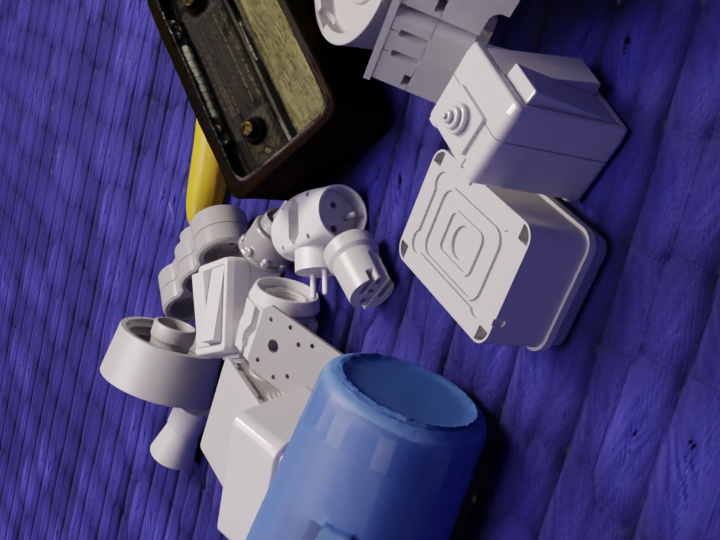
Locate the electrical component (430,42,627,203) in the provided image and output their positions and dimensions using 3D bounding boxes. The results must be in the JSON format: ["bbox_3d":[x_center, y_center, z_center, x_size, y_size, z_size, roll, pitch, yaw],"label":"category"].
[{"bbox_3d":[0.088,-0.084,0.588,0.061,0.096,0.061,-59,39,35],"label":"electrical component"}]

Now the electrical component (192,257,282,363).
[{"bbox_3d":[-0.108,0.040,0.925,0.062,0.061,0.096,-15,71,57],"label":"electrical component"}]

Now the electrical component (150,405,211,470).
[{"bbox_3d":[-0.168,0.152,1.025,0.065,0.044,0.044,-64,36,22],"label":"electrical component"}]

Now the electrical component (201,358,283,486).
[{"bbox_3d":[-0.085,0.132,0.881,0.100,0.048,0.099,44,121,53],"label":"electrical component"}]

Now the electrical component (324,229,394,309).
[{"bbox_3d":[0.000,0.000,0.776,0.040,0.040,0.046,-58,44,36],"label":"electrical component"}]

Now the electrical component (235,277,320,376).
[{"bbox_3d":[-0.064,0.041,0.856,0.078,0.058,0.057,41,122,54],"label":"electrical component"}]

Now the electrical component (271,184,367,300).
[{"bbox_3d":[-0.032,-0.018,0.827,0.077,0.043,0.079,-22,66,56],"label":"electrical component"}]

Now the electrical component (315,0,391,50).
[{"bbox_3d":[0.020,-0.206,0.760,0.108,0.060,0.108,-17,69,57],"label":"electrical component"}]

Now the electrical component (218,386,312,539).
[{"bbox_3d":[-0.050,0.150,0.769,0.057,0.078,0.113,32,124,34],"label":"electrical component"}]

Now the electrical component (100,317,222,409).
[{"bbox_3d":[-0.179,0.078,0.997,0.108,0.108,0.060,34,107,56],"label":"electrical component"}]

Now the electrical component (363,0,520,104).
[{"bbox_3d":[0.062,-0.180,0.606,0.186,0.060,0.105,123,169,-74],"label":"electrical component"}]

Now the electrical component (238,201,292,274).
[{"bbox_3d":[-0.068,-0.031,0.891,0.062,0.048,0.048,-55,40,28],"label":"electrical component"}]

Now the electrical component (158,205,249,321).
[{"bbox_3d":[-0.149,-0.018,1.013,0.138,0.052,0.073,-50,44,43],"label":"electrical component"}]

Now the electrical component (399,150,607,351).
[{"bbox_3d":[0.081,-0.013,0.625,0.113,0.057,0.078,51,127,50],"label":"electrical component"}]
